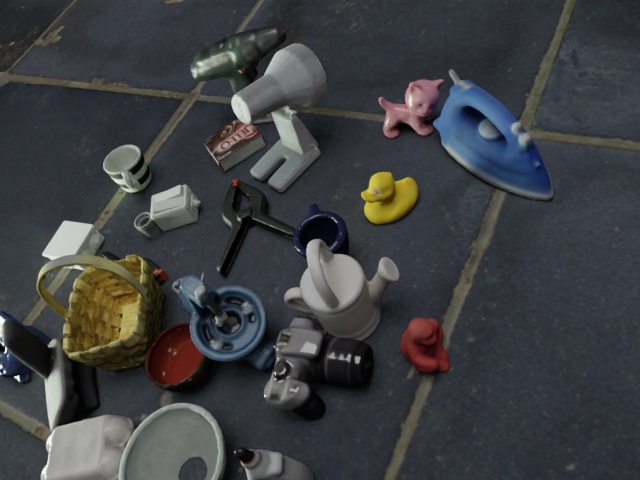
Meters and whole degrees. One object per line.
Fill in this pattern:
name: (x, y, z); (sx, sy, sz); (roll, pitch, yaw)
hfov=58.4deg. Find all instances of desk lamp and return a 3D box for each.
desk lamp: (-0.071, -0.237, 1.100); (0.117, 0.214, 0.203); (31, 72, 35)

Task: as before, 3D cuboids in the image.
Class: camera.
camera: (0.001, 0.187, 0.844); (0.136, 0.101, 0.143); (3, 58, 24)

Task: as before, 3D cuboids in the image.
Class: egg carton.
egg carton: (-0.362, 0.337, 0.901); (0.150, 0.070, 0.107); (-17, 52, 10)

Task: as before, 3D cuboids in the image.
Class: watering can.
watering can: (0.029, 0.067, 0.858); (0.173, 0.194, 0.100); (-30, 51, -1)

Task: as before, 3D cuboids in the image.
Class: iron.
iron: (0.298, -0.183, 0.963); (0.118, 0.142, 0.257); (-35, 51, -4)

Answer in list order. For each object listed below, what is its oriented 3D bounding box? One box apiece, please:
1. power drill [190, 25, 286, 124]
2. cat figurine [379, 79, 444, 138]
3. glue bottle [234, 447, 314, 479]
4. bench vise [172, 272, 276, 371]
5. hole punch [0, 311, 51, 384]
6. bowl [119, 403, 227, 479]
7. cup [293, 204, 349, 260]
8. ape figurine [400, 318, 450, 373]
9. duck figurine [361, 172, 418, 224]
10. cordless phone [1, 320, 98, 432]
power drill: (-0.146, -0.347, 1.211); (0.229, 0.209, 0.075); (-4, 55, 19)
cat figurine: (0.173, -0.259, 1.081); (0.127, 0.118, 0.067); (-3, 56, 20)
glue bottle: (-0.068, 0.298, 0.746); (0.078, 0.173, 0.037); (-12, 53, 13)
bench vise: (-0.179, 0.113, 0.890); (0.206, 0.220, 0.121); (10, 61, 27)
hole punch: (-0.577, 0.199, 1.069); (0.108, 0.091, 0.101); (19, 65, 31)
bowl: (-0.203, 0.331, 0.839); (0.167, 0.075, 0.167); (-10, 53, 15)
cup: (0.009, 0.003, 0.975); (0.091, 0.095, 0.117); (-21, 51, 6)
ape figurine: (0.149, 0.144, 0.822); (0.075, 0.092, 0.078); (18, 64, 31)
duck figurine: (0.118, -0.085, 1.000); (0.104, 0.086, 0.077); (-29, 51, 0)
cordless phone: (-0.462, 0.221, 0.948); (0.094, 0.185, 0.147); (-32, 51, -2)
